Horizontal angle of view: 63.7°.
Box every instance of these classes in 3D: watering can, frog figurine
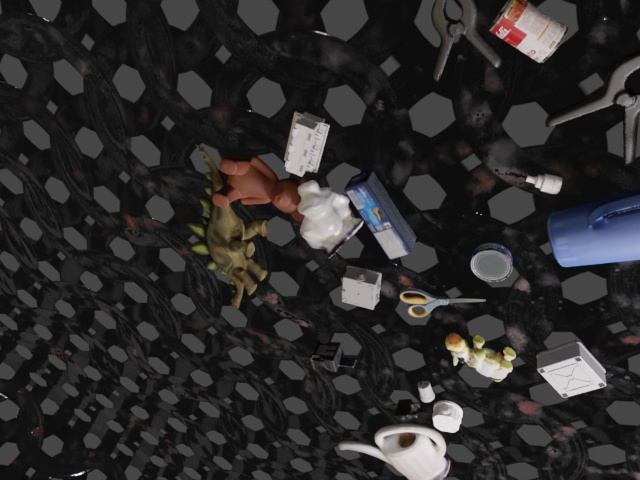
[{"bbox_3d":[0.238,0.643,1.554,0.343,0.222,0.106,-28,19,35],"label":"watering can"},{"bbox_3d":[0.003,-0.058,1.150,0.136,0.159,0.124,-43,5,18],"label":"frog figurine"}]
